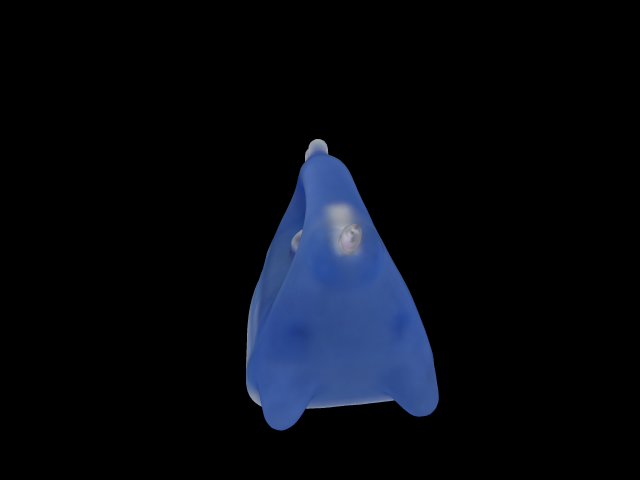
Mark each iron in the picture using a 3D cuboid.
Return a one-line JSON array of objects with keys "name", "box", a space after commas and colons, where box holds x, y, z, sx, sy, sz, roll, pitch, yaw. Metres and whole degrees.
[{"name": "iron", "box": [0.004, 0.001, 0.400, 0.118, 0.141, 0.258, -4, 29, -6]}]
